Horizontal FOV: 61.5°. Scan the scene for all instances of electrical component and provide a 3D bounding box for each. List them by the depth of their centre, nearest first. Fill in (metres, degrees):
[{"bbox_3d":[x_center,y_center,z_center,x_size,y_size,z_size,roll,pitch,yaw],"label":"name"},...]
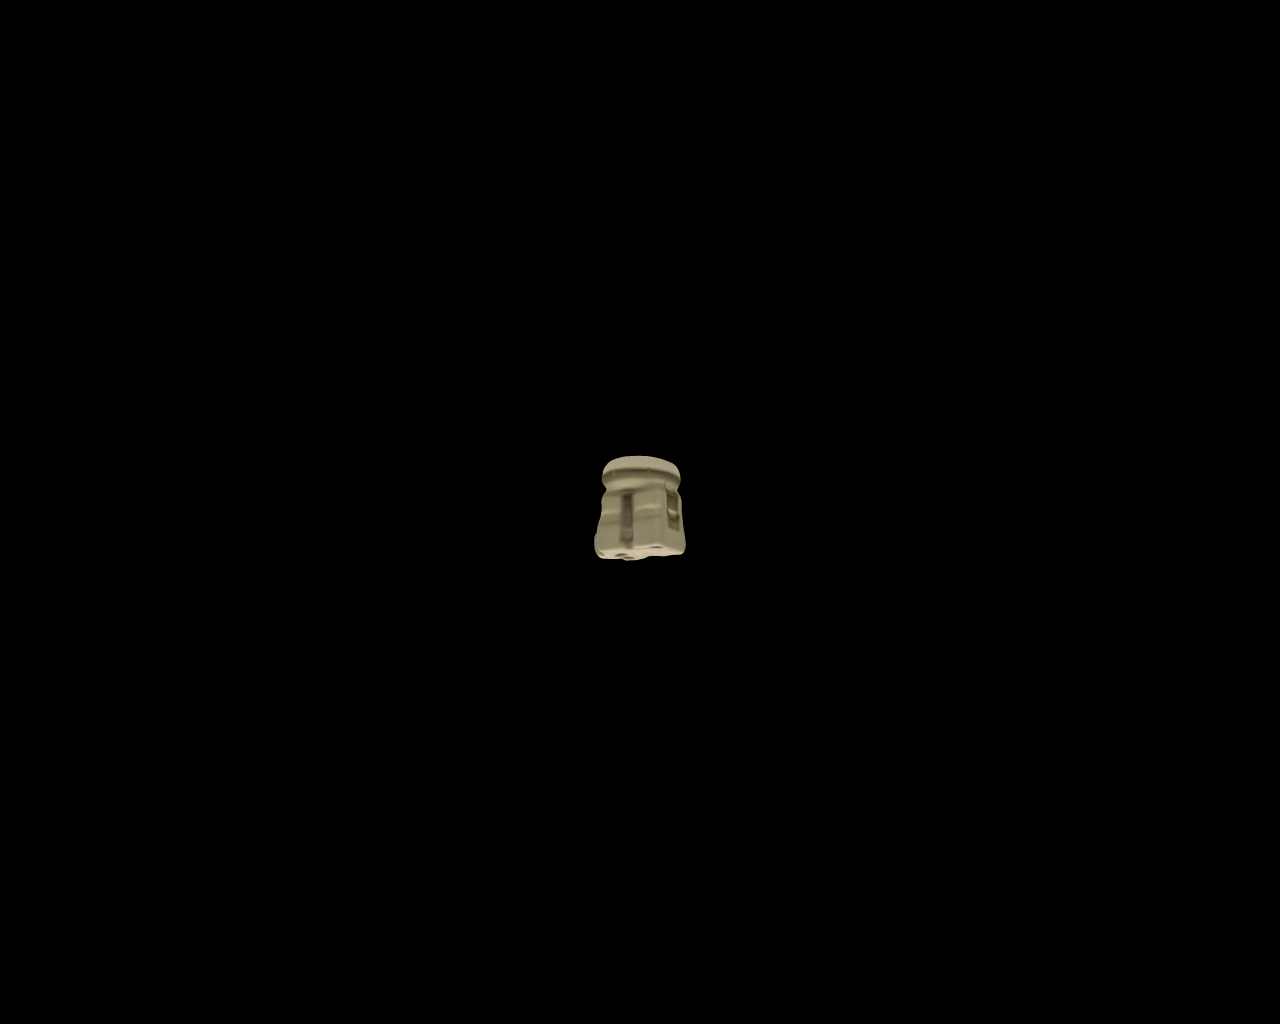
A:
[{"bbox_3d":[0.001,-0.003,0.650,0.066,0.055,0.048,-7,-15,26],"label":"electrical component"}]
